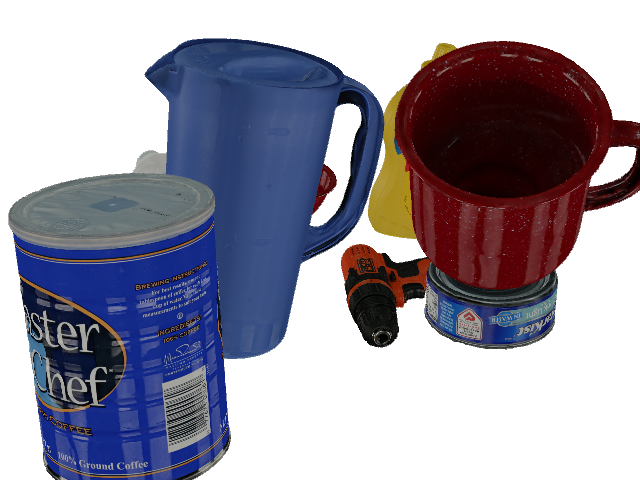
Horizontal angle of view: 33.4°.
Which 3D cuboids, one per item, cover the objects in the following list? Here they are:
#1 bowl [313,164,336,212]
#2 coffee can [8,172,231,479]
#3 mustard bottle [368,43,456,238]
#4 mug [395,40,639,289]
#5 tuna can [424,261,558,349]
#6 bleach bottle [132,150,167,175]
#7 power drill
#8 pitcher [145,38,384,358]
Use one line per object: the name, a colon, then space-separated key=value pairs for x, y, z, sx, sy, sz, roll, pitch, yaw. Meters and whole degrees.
bowl: x=-0.063 y=-0.056 z=1.292 sx=0.162 sy=0.055 sz=0.162 roll=4 pitch=26 yaw=-2
coffee can: x=-0.102 y=0.046 z=0.560 sx=0.103 sy=0.140 sz=0.103 roll=-2 pitch=20 yaw=1
mustard bottle: x=0.106 y=-0.096 z=1.031 sx=0.096 sy=0.192 sz=0.058 roll=3 pitch=28 yaw=-9
mug: x=0.094 y=-0.032 z=0.493 sx=0.117 sy=0.093 sz=0.081 roll=-6 pitch=-34 yaw=3
tuna can: x=0.112 y=0.034 z=0.698 sx=0.086 sy=0.034 sz=0.086 roll=-1 pitch=28 yaw=0
bleach bottle: x=-0.136 y=-0.024 z=1.072 sx=0.102 sy=0.068 sz=0.251 roll=-9 pitch=34 yaw=-28
power drill: x=0.121 y=0.054 z=1.179 sx=0.187 sy=0.057 sz=0.184 roll=-3 pitch=28 yaw=-5
pitcher: x=-0.054 y=-0.031 z=0.856 sx=0.149 sy=0.243 sz=0.144 roll=23 pitch=27 yaw=28
